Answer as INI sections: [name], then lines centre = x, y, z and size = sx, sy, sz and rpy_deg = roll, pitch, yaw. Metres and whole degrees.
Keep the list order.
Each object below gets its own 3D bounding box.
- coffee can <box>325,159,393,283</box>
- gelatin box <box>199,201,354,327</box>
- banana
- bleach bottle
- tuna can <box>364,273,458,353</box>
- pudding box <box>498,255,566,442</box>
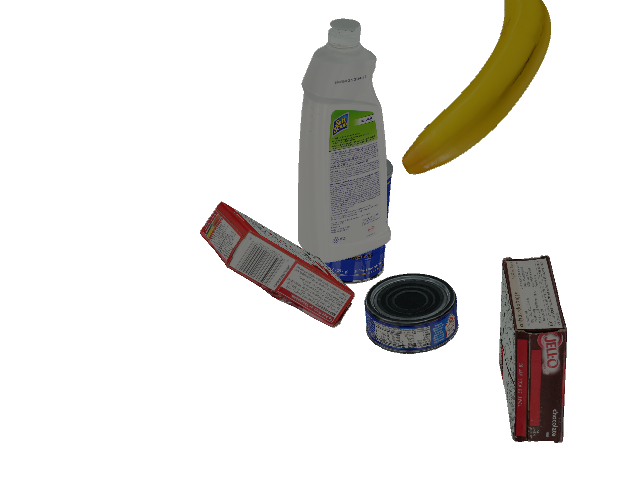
[coffee can]
centre = 0.035, -0.031, 1.341
size = 0.103, 0.140, 0.103
rpy_deg = 2, 27, -1
[gelatin box]
centre = -0.029, 0.016, 0.694
size = 0.089, 0.030, 0.073
rpy_deg = 32, 4, -25
[banana]
centre = 0.131, -0.127, 0.822
size = 0.070, 0.197, 0.037
rpy_deg = 1, -36, 48
[bleach bottle]
centre = 0.027, -0.103, 1.086
size = 0.102, 0.251, 0.068
rpy_deg = -19, 38, -29
[tuna can]
centre = 0.083, 0.066, 0.983
size = 0.086, 0.034, 0.086
rpy_deg = -5, 30, 3
[pudding box]
centre = 0.149, 0.074, 0.754
size = 0.039, 0.090, 0.113
rpy_deg = -1, 25, 4
